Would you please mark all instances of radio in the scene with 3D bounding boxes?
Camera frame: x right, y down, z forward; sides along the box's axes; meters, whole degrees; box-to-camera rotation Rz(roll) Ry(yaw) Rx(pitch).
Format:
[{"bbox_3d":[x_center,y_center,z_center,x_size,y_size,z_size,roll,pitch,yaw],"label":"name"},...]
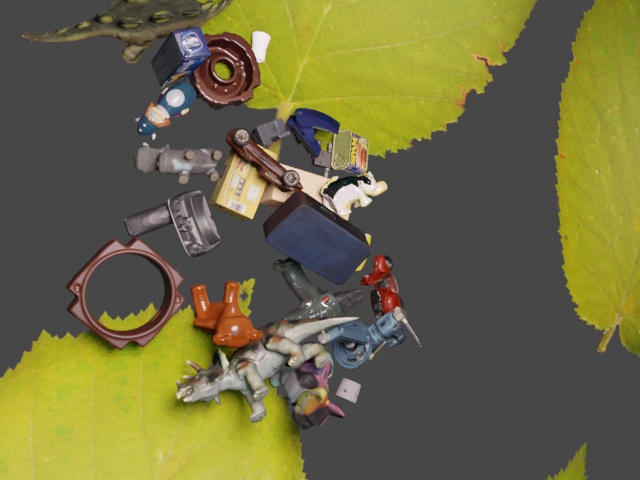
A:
[{"bbox_3d":[-0.003,-0.004,1.217,0.229,0.073,0.131,32,113,-28],"label":"radio"}]

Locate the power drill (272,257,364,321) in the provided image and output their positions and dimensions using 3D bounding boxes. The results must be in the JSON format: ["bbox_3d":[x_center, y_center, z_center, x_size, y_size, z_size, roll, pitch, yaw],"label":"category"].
[{"bbox_3d":[-0.015,0.114,1.332,0.232,0.086,0.207,-31,109,-24],"label":"power drill"}]

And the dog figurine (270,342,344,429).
[{"bbox_3d":[-0.009,0.336,1.245,0.191,0.219,0.108,-47,112,-19],"label":"dog figurine"}]

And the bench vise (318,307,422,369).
[{"bbox_3d":[0.097,0.235,1.300,0.240,0.224,0.129,19,47,-45],"label":"bench vise"}]

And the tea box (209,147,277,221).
[{"bbox_3d":[-0.179,-0.140,1.252,0.098,0.068,0.169,27,76,-24],"label":"tea box"}]

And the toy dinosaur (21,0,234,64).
[{"bbox_3d":[-0.362,-0.450,1.095,0.471,0.199,0.105,-31,100,-26],"label":"toy dinosaur"}]

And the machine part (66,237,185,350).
[{"bbox_3d":[-0.403,0.110,1.123,0.201,0.087,0.201,46,72,-19],"label":"machine part"}]

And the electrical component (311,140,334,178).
[{"bbox_3d":[0.007,-0.206,1.375,0.063,0.021,0.094,9,86,-26],"label":"electrical component"}]

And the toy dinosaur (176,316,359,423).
[{"bbox_3d":[-0.119,0.252,1.194,0.405,0.192,0.131,-35,144,-18],"label":"toy dinosaur"}]

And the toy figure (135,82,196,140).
[{"bbox_3d":[-0.342,-0.287,1.181,0.064,0.057,0.154,36,71,18],"label":"toy figure"}]

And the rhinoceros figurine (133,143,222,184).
[{"bbox_3d":[-0.306,-0.174,1.169,0.190,0.112,0.073,-7,121,-39],"label":"rhinoceros figurine"}]

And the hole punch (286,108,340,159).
[{"bbox_3d":[-0.014,-0.273,1.287,0.092,0.142,0.115,-40,105,20],"label":"hole punch"}]

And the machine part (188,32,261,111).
[{"bbox_3d":[-0.225,-0.389,1.242,0.179,0.056,0.179,1,87,-28],"label":"machine part"}]

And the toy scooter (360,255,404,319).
[{"bbox_3d":[0.156,0.132,1.396,0.135,0.075,0.183,-9,88,-58],"label":"toy scooter"}]

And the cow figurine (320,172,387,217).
[{"bbox_3d":[0.079,-0.121,1.285,0.167,0.068,0.098,-30,95,-26],"label":"cow figurine"}]

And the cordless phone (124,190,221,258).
[{"bbox_3d":[-0.322,-0.020,1.183,0.184,0.089,0.146,-22,99,-14],"label":"cordless phone"}]

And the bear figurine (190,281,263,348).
[{"bbox_3d":[-0.205,0.160,1.161,0.120,0.196,0.131,-4,90,-24],"label":"bear figurine"}]

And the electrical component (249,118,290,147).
[{"bbox_3d":[-0.116,-0.250,1.259,0.075,0.119,0.047,-26,99,-23],"label":"electrical component"}]

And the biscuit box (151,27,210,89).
[{"bbox_3d":[-0.295,-0.378,1.123,0.059,0.203,0.062,-25,101,-27],"label":"biscuit box"}]

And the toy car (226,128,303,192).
[{"bbox_3d":[-0.123,-0.168,1.180,0.202,0.089,0.053,41,76,-9],"label":"toy car"}]
